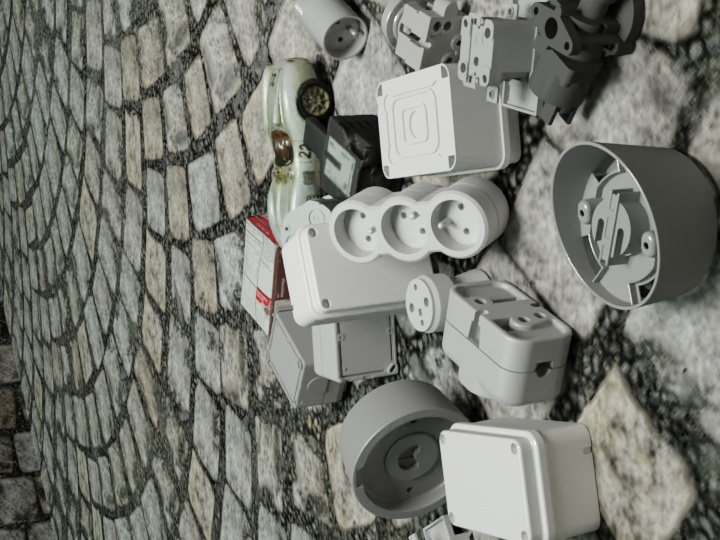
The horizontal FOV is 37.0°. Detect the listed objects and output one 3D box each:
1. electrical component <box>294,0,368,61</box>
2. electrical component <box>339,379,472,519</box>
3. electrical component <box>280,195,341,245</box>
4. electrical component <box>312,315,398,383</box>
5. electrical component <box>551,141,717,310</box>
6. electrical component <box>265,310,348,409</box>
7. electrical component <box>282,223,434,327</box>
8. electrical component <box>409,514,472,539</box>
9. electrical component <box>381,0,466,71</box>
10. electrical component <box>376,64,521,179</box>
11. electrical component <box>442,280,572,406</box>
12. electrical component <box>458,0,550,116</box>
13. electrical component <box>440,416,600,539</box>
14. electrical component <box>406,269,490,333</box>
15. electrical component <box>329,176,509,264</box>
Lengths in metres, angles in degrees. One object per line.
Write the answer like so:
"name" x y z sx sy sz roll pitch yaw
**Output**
"electrical component" -0.029 -0.229 0.979 0.081 0.043 0.043 56 142 43
"electrical component" 0.035 0.138 0.864 0.060 0.108 0.108 -126 38 -55
"electrical component" -0.030 -0.029 0.991 0.080 0.051 0.080 6 100 37
"electrical component" -0.008 0.048 0.975 0.061 0.062 0.096 8 103 63
"electrical component" 0.156 -0.027 0.626 0.099 0.064 0.099 23 116 61
"electrical component" -0.052 0.082 1.071 0.096 0.061 0.061 56 143 44
"electrical component" 0.000 0.000 0.892 0.057 0.113 0.078 147 114 -64
"electrical component" 0.062 0.246 0.875 0.042 0.064 0.081 -55 48 55
"electrical component" 0.049 -0.185 0.831 0.055 0.048 0.066 45 135 41
"electrical component" 0.065 -0.110 0.801 0.113 0.057 0.078 2 97 64
"electrical component" 0.102 0.054 0.765 0.095 0.054 0.059 42 132 53
"electrical component" 0.101 -0.145 0.714 0.042 0.064 0.081 32 123 57
"electrical component" 0.110 0.148 0.765 0.113 0.057 0.078 -9 87 64
"electrical component" 0.069 0.024 0.823 0.045 0.055 0.045 23 116 61
"electrical component" 0.051 -0.042 0.825 0.138 0.074 0.052 -3 109 34
